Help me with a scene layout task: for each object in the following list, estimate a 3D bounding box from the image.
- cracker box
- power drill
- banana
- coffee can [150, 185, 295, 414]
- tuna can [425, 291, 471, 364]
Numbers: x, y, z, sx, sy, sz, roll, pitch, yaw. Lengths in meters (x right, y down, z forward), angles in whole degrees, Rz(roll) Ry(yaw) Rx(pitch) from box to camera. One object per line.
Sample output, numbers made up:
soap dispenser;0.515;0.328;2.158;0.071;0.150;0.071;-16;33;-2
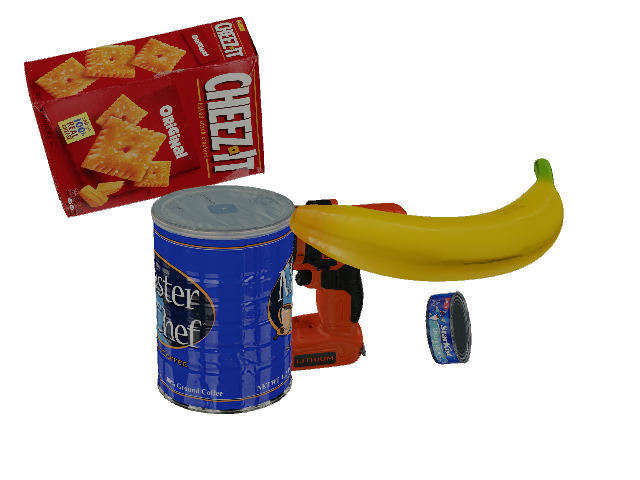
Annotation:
cracker box;-0.166;-0.117;1.053;0.213;0.072;0.164;-13;-38;-11
power drill;-0.017;0.044;0.998;0.184;0.188;0.057;-4;45;-13
banana;0.078;-0.005;0.626;0.197;0.037;0.070;-11;44;-32
coffee can;-0.071;0.041;0.783;0.103;0.140;0.103;1;20;-1
tuna can;0.153;0.105;1.272;0.034;0.086;0.086;-7;-3;21
